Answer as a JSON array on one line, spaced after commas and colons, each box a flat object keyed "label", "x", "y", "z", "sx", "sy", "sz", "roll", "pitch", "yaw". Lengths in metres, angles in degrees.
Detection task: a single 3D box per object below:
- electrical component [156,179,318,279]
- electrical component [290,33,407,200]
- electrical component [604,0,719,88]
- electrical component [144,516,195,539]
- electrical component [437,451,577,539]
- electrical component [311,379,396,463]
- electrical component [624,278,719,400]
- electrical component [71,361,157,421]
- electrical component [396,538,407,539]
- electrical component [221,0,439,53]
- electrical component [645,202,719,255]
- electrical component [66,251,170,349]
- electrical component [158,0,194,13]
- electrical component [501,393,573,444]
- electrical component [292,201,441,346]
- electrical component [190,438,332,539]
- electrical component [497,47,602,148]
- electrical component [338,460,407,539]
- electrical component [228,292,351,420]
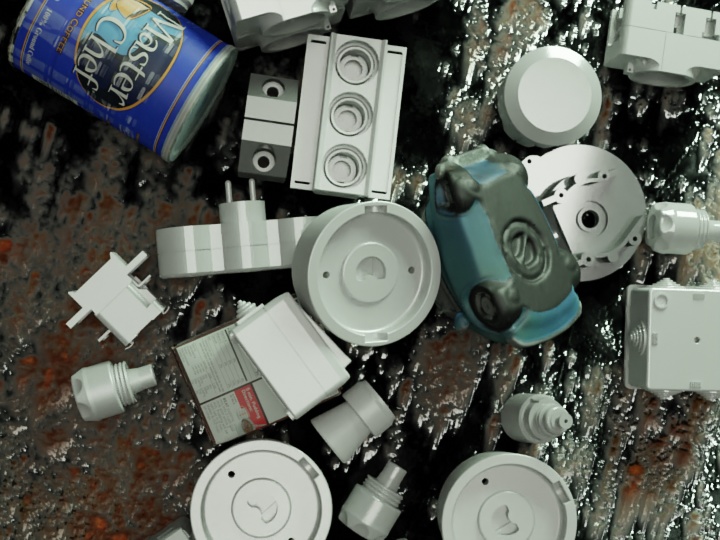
[{"label": "electrical component", "x": -0.093, "y": -0.035, "z": 0.854, "sx": 0.138, "sy": 0.052, "sz": 0.073, "roll": -5, "pitch": 89, "yaw": -6}, {"label": "electrical component", "x": -0.010, "y": -0.120, "z": 0.859, "sx": 0.079, "sy": 0.063, "sz": 0.121, "roll": 7, "pitch": 88, "yaw": -6}, {"label": "electrical component", "x": 0.255, "y": -0.186, "z": 0.895, "sx": 0.089, "sy": 0.050, "sz": 0.055, "roll": 8, "pitch": 88, "yaw": -5}, {"label": "electrical component", "x": -0.132, "y": 0.281, "z": 0.839, "sx": 0.089, "sy": 0.062, "sz": 0.150, "roll": -35, "pitch": 93, "yaw": -6}, {"label": "electrical component", "x": 0.114, "y": 0.198, "z": 0.868, "sx": 0.108, "sy": 0.060, "sz": 0.108, "roll": 0, "pitch": 89, "yaw": -6}, {"label": "electrical component", "x": -0.005, "y": 0.121, "z": 0.864, "sx": 0.055, "sy": 0.045, "sz": 0.045, "roll": -39, "pitch": 93, "yaw": -6}, {"label": "electrical component", "x": 0.271, "y": 0.057, "z": 0.893, "sx": 0.100, "sy": 0.048, "sz": 0.099, "roll": 2, "pitch": 89, "yaw": -6}, {"label": "electrical component", "x": -0.192, "y": 0.092, "z": 0.846, "sx": 0.062, "sy": 0.043, "sz": 0.043, "roll": -17, "pitch": 91, "yaw": -7}, {"label": "electrical component", "x": 0.013, "y": 0.267, "z": 0.859, "sx": 0.095, "sy": 0.054, "sz": 0.059, "roll": -31, "pitch": 92, "yaw": -6}, {"label": "electrical component", "x": -0.014, "y": -0.227, "z": 0.840, "sx": 0.186, "sy": 0.105, "sz": 0.060, "roll": -17, "pitch": 91, "yaw": -6}, {"label": "electrical component", "x": 0.273, "y": -0.034, "z": 0.898, "sx": 0.062, "sy": 0.043, "sz": 0.043, "roll": 3, "pitch": 89, "yaw": -7}, {"label": "electrical component", "x": -0.189, "y": 0.024, "z": 0.849, "sx": 0.081, "sy": 0.042, "sz": 0.064, "roll": -45, "pitch": 97, "yaw": -4}, {"label": "electrical component", "x": -0.147, "y": -0.239, "z": 0.856, "sx": 0.045, "sy": 0.045, "sz": 0.055, "roll": 21, "pitch": 87, "yaw": -5}, {"label": "electrical component", "x": 0.146, "y": 0.120, "z": 0.867, "sx": 0.040, "sy": 0.078, "sz": 0.040, "roll": 2, "pitch": 84, "yaw": -20}, {"label": "electrical component", "x": 0.000, "y": 0.000, "z": 0.818, "sx": 0.108, "sy": 0.060, "sz": 0.108, "roll": -3, "pitch": 97, "yaw": -23}, {"label": "electrical component", "x": -0.078, "y": 0.184, "z": 0.847, "sx": 0.108, "sy": 0.060, "sz": 0.108, "roll": 0, "pitch": 89, "yaw": -6}, {"label": "electrical component", "x": 0.153, "y": -0.139, "z": 0.883, "sx": 0.080, "sy": 0.051, "sz": 0.080, "roll": 0, "pitch": 89, "yaw": -6}, {"label": "electrical component", "x": 0.015, "y": 0.184, "z": 0.866, "sx": 0.043, "sy": 0.043, "sz": 0.062, "roll": 32, "pitch": 84, "yaw": -5}, {"label": "electrical component", "x": -0.056, "y": 0.057, "z": 0.813, "sx": 0.061, "sy": 0.062, "sz": 0.096, "roll": -36, "pitch": 92, "yaw": -9}]
